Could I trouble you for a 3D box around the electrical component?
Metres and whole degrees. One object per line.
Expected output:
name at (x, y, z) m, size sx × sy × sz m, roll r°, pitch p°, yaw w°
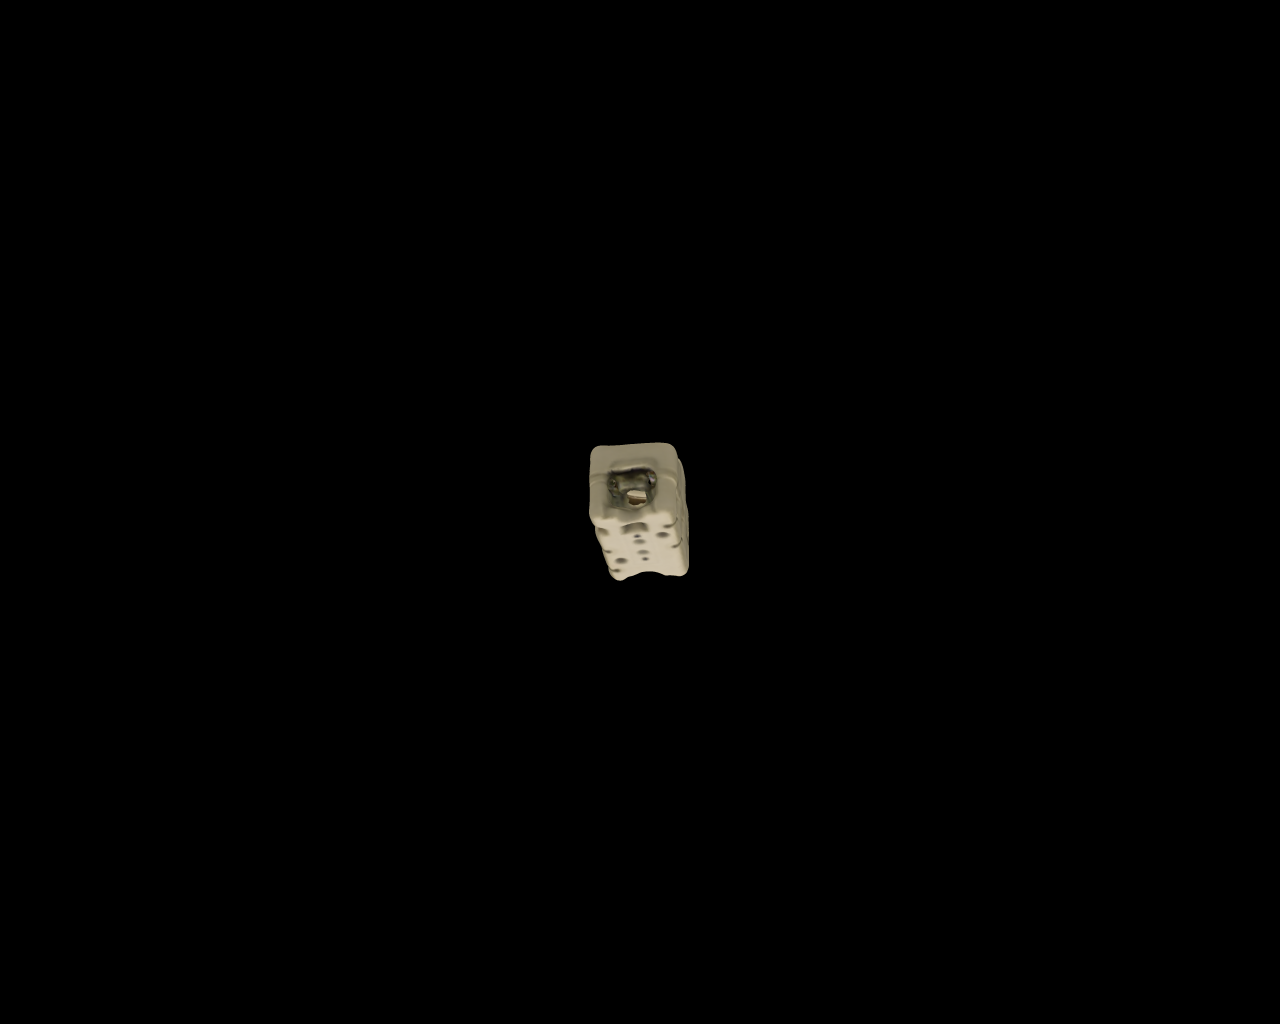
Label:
electrical component at (0.001, -0.003, 0.650) m, size 0.050 × 0.056 × 0.089 m, roll -4°, pitch -29°, yaw 7°
